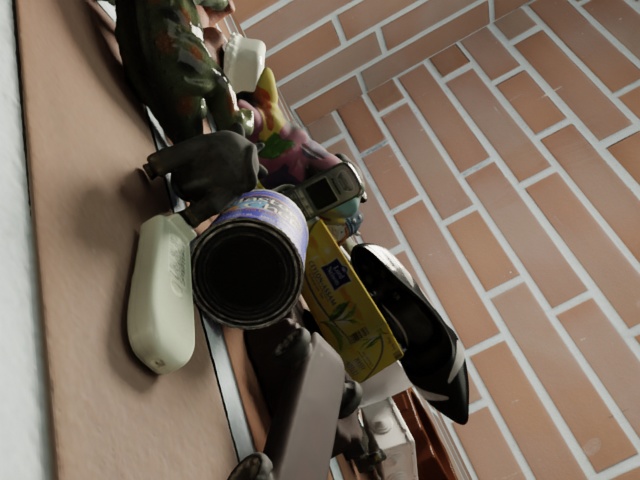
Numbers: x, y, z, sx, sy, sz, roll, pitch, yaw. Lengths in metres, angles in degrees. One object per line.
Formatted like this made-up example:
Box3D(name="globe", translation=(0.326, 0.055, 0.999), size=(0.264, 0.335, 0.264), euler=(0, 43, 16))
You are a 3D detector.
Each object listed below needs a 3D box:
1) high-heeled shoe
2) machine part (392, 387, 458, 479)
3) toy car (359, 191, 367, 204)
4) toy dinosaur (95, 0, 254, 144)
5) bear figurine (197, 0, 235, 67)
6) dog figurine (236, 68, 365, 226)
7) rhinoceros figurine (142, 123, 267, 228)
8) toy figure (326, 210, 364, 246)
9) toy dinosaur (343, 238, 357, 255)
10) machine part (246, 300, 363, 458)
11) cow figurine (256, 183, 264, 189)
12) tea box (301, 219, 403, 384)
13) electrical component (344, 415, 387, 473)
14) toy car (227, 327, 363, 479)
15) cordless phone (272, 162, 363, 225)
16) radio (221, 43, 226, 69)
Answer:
Box3D(name="high-heeled shoe", translation=(0.116, 0.112, 0.689), size=(0.249, 0.086, 0.145), euler=(61, 8, 32))
Box3D(name="machine part", translation=(0.158, 0.355, 0.913), size=(0.201, 0.087, 0.201), euler=(58, 8, -22))
Box3D(name="toy car", translation=(0.030, -0.092, 1.052), size=(0.201, 0.073, 0.056), euler=(8, 60, -64))
Box3D(name="toy dinosaur", translation=(-0.178, -0.223, 0.611), size=(0.192, 0.131, 0.405), euler=(9, 60, -61))
Box3D(name="bear figurine", translation=(-0.194, -0.338, 0.867), size=(0.120, 0.132, 0.196), euler=(36, 19, -50))
Box3D(name="dog figurine", translation=(-0.041, -0.130, 0.766), size=(0.192, 0.108, 0.219), euler=(16, -29, 30))
Box3D(name="rhinoceros figurine", translation=(-0.103, -0.069, 0.511), size=(0.073, 0.112, 0.190), euler=(56, -8, -12))
Box3D(name="toy figure", translation=(-0.001, -0.002, 0.834), size=(0.064, 0.154, 0.058), euler=(59, 5, -35))
Box3D(name="toy dinosaur", translation=(-0.011, -0.026, 1.115), size=(0.198, 0.105, 0.472), euler=(45, 22, -43))
Box3D(name="machine part", translation=(-0.012, 0.149, 0.580), size=(0.179, 0.056, 0.179), euler=(62, 7, -13))
Box3D(name="cow figurine", translation=(-0.100, -0.112, 0.922), size=(0.167, 0.068, 0.098), euler=(56, 3, -47))
Box3D(name="tea box", translation=(0.022, 0.070, 0.632), size=(0.170, 0.068, 0.098), euler=(60, 1, 40))
Box3D(name="electrical component", translation=(0.048, 0.246, 0.685), size=(0.102, 0.045, 0.078), euler=(64, 9, 16))
Box3D(name="toy car", translation=(-0.016, 0.153, 0.423), size=(0.089, 0.053, 0.202), euler=(45, 27, -16))
Box3D(name="cordless phone", translation=(-0.005, -0.017, 0.719), size=(0.146, 0.184, 0.089), euler=(60, 32, -9))
Box3D(name="radio", translation=(-0.157, -0.269, 1.064), size=(0.229, 0.073, 0.131), euler=(59, 8, -29))
